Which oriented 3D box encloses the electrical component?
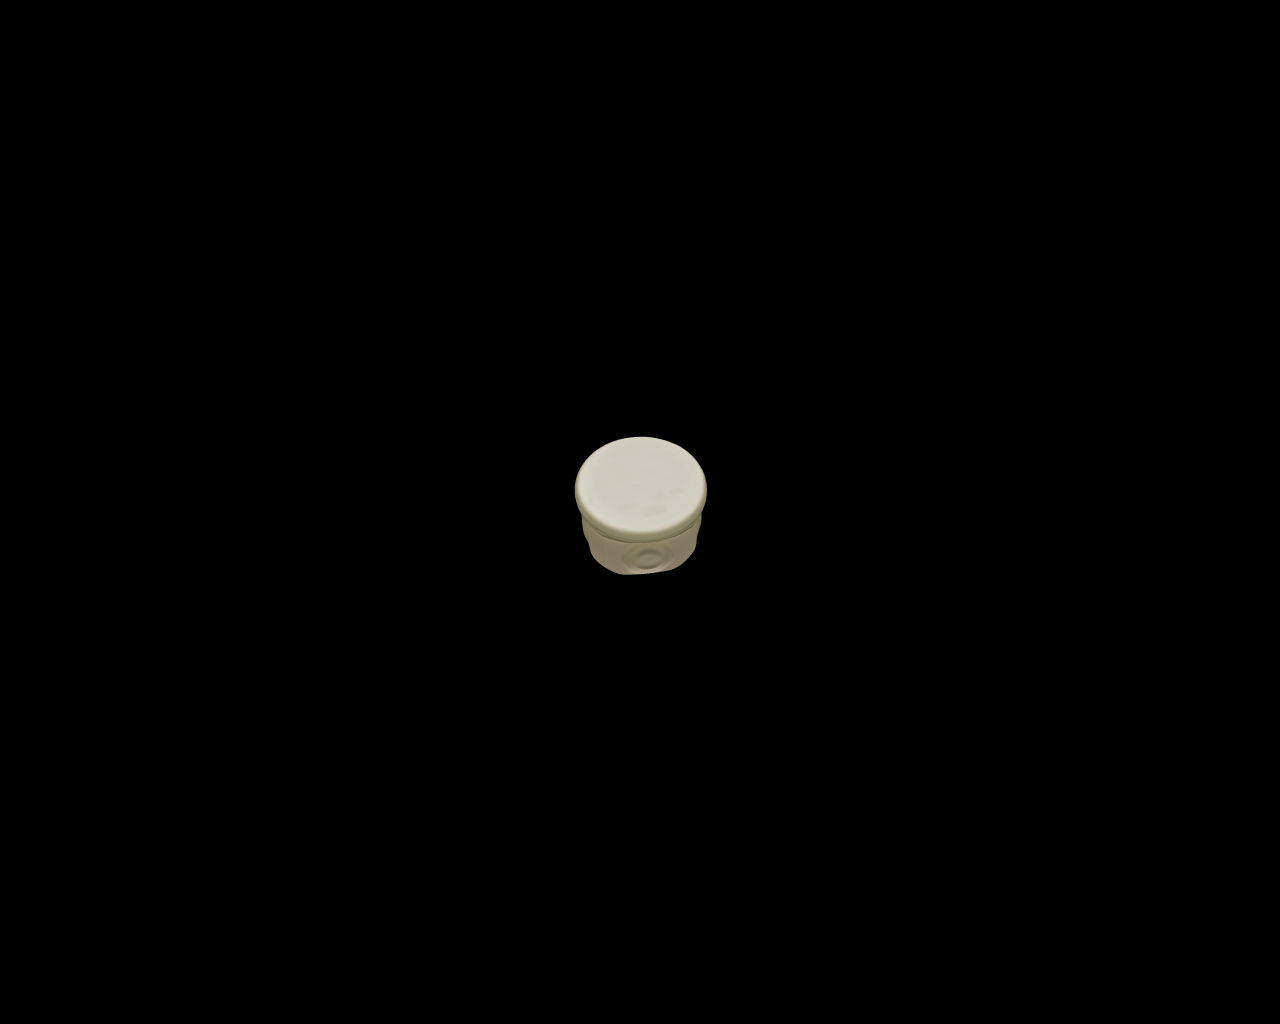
[{"bbox_3d":[0.001,-0.003,0.650,0.080,0.080,0.050,0,-40,0],"label":"electrical component"}]
